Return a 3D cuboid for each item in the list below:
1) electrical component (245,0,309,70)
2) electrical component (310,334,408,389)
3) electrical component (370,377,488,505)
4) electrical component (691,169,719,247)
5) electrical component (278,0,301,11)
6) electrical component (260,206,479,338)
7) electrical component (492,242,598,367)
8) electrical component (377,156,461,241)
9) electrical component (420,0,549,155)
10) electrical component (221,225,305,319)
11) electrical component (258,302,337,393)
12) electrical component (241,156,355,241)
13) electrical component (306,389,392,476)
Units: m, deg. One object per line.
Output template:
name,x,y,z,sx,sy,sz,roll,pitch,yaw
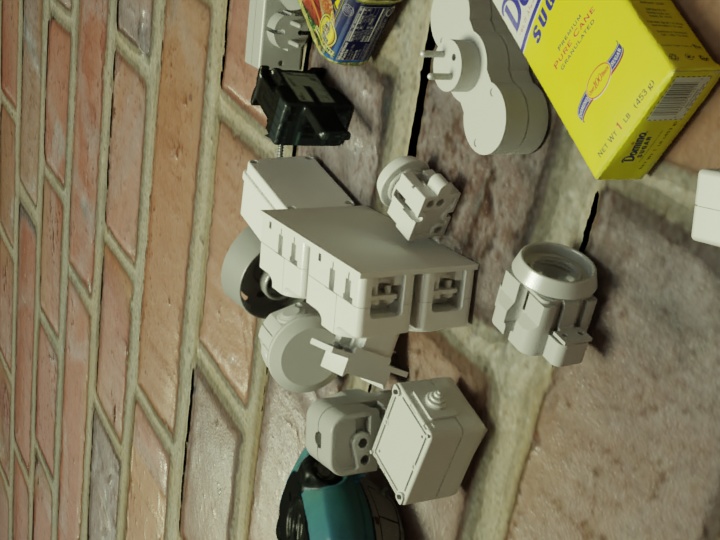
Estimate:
electrical component,-0.076,-0.239,1.066,0.076,0.047,0.083,38,126,54
electrical component,0.004,0.065,0.942,0.042,0.081,0.063,18,87,60
electrical component,0.058,0.130,0.858,0.061,0.061,0.096,56,140,43
electrical component,0.216,-0.048,0.556,0.066,0.047,0.076,24,115,58
electrical component,-0.069,-0.277,0.995,0.079,0.044,0.077,-71,-37,-48
electrical component,0.000,0.000,0.899,0.186,0.105,0.060,32,122,56
electrical component,0.126,0.018,0.721,0.078,0.058,0.057,50,139,47
electrical component,0.045,-0.060,0.872,0.055,0.048,0.066,52,138,35
electrical component,0.077,-0.146,0.770,0.052,0.074,0.138,-46,54,55
electrical component,-0.092,-0.002,1.083,0.064,0.099,0.099,41,129,44
electrical component,-0.056,0.074,1.043,0.051,0.080,0.080,-138,51,-58
electrical component,-0.061,-0.060,1.033,0.113,0.078,0.057,50,139,47
electrical component,0.004,0.136,0.921,0.059,0.095,0.053,21,112,59
